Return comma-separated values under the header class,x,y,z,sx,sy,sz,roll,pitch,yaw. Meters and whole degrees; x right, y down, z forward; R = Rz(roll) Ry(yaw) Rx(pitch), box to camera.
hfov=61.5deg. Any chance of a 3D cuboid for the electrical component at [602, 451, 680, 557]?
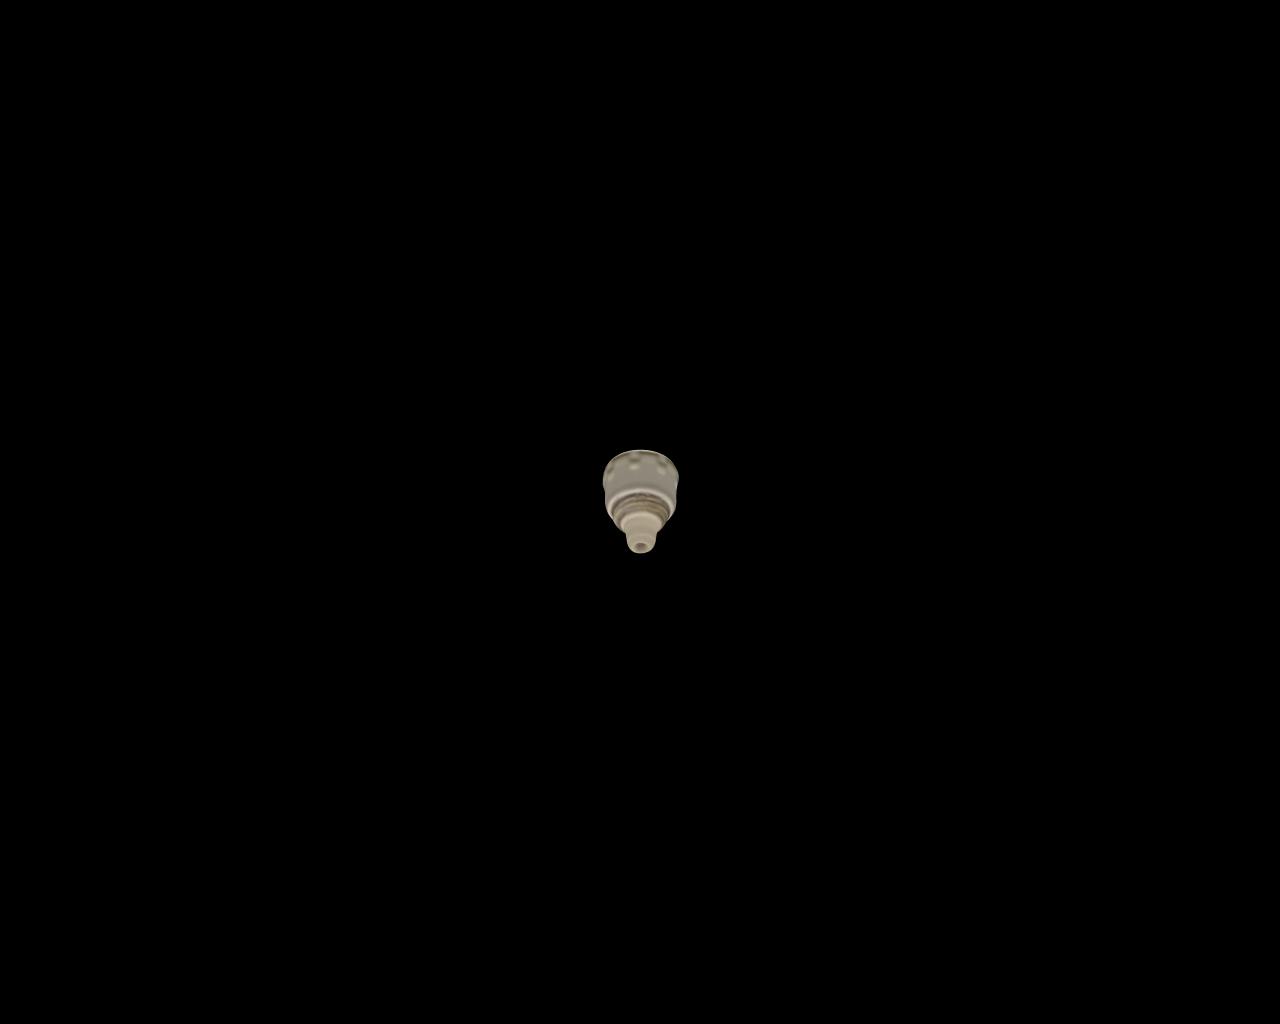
class,x,y,z,sx,sy,sz,roll,pitch,yaw
electrical component,0.001,-0.003,0.650,0.048,0.062,0.048,0,-38,0
